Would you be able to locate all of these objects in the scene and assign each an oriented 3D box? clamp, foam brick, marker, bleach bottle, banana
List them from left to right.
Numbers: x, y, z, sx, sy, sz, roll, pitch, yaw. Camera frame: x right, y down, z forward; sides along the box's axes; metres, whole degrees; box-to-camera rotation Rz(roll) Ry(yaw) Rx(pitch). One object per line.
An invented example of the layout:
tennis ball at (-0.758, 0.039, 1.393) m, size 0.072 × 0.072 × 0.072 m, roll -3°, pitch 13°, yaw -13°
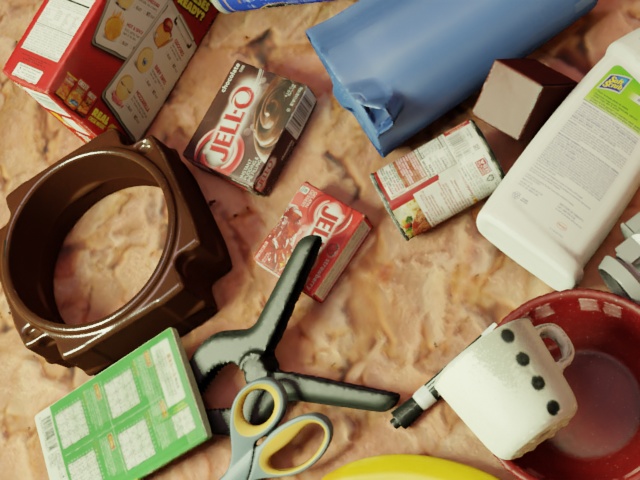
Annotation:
clamp at (-0.050, 0.101, 0.933) m, size 0.210 × 0.036 × 0.164 m, roll -23°, pitch 77°, yaw 17°
banana at (0.096, 0.204, 0.840) m, size 0.198 × 0.037 × 0.069 m, roll 16°, pitch 50°, yaw 29°
marker at (0.106, 0.115, 0.888) m, size 0.121 × 0.020 × 0.020 m, roll -41°, pitch 61°, yaw 2°
foam brick at (0.176, -0.121, 0.913) m, size 0.051 × 0.078 × 0.053 m, roll 36°, pitch 117°, yaw 27°
bleach bottle at (0.242, -0.083, 0.888) m, size 0.102 × 0.068 × 0.250 m, roll 38°, pitch 81°, yaw 11°

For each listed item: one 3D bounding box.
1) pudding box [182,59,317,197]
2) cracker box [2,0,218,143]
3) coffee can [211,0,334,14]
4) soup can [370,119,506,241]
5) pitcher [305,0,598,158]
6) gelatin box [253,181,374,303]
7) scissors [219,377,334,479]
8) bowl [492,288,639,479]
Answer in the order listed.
pudding box at (-0.067, -0.108, 1.031) m, size 0.090 × 0.039 × 0.113 m, roll 25°, pitch 80°, yaw 28°
cracker box at (-0.196, -0.207, 1.048) m, size 0.072 × 0.164 × 0.213 m, roll 24°, pitch 80°, yaw 25°
coffee can at (-0.035, -0.282, 1.050) m, size 0.140 × 0.102 × 0.103 m, roll -2°, pitch 69°, yaw 20°
soup can at (0.103, -0.053, 0.927) m, size 0.102 × 0.068 × 0.068 m, roll -29°, pitch 62°, yaw 8°
pitcher at (0.115, -0.195, 0.954) m, size 0.243 × 0.145 × 0.149 m, roll -32°, pitch 74°, yaw 3°
gelatin box at (-0.006, 0.001, 0.970) m, size 0.073 × 0.030 × 0.089 m, roll 31°, pitch 84°, yaw 27°
scissors at (-0.083, 0.190, 0.909) m, size 0.202 × 0.016 × 0.096 m, roll -31°, pitch 89°, yaw 12°
bowl at (0.203, 0.122, 0.828) m, size 0.162 × 0.055 × 0.162 m, roll -8°, pitch 67°, yaw 18°
